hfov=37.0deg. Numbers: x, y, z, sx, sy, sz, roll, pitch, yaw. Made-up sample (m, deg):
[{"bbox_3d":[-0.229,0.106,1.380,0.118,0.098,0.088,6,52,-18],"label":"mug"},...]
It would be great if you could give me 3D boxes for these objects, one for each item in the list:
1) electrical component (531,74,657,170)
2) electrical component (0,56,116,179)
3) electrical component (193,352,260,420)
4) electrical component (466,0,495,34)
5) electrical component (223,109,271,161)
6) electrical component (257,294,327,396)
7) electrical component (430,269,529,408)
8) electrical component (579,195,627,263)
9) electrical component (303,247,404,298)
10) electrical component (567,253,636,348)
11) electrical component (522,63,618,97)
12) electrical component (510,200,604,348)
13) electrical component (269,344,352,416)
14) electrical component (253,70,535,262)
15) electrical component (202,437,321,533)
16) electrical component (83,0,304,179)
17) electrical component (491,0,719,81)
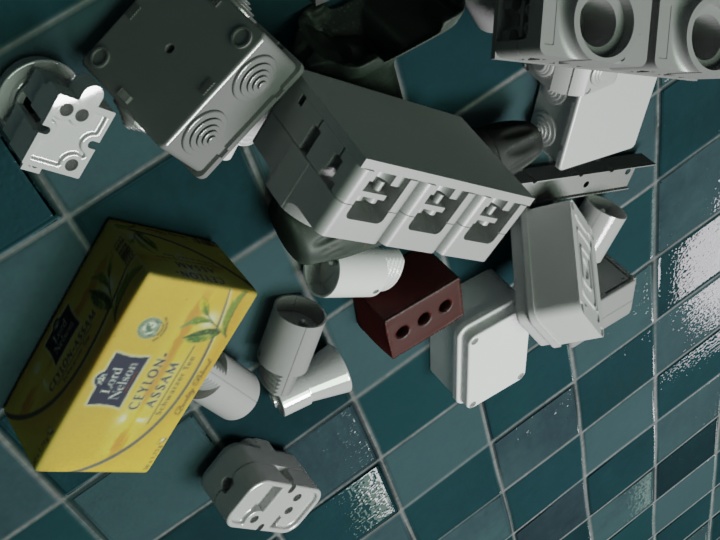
[{"bbox_3d":[0.190,-0.139,0.885,0.100,0.048,0.099,-19,137,-29],"label":"electrical component"},{"bbox_3d":[-0.172,-0.087,0.598,0.048,0.055,0.066,15,115,-49],"label":"electrical component"},{"bbox_3d":[-0.116,0.082,0.826,0.043,0.043,0.081,-44,143,1],"label":"electrical component"},{"bbox_3d":[0.097,-0.190,0.755,0.043,0.043,0.081,-44,143,1],"label":"electrical component"},{"bbox_3d":[-0.077,-0.099,0.685,0.048,0.048,0.062,1,132,-43],"label":"electrical component"},{"bbox_3d":[-0.059,0.064,0.861,0.043,0.043,0.081,-6,130,-39],"label":"electrical component"},{"bbox_3d":[0.113,0.066,1.008,0.078,0.057,0.113,-27,140,-20],"label":"electrical component"},{"bbox_3d":[0.215,-0.027,1.023,0.043,0.043,0.081,-1,127,-42],"label":"electrical component"},{"bbox_3d":[0.000,0.000,0.852,0.081,0.043,0.043,0,126,-43],"label":"electrical component"},{"bbox_3d":[0.216,0.031,1.065,0.096,0.061,0.061,-28,141,-19],"label":"electrical component"},{"bbox_3d":[0.162,-0.172,0.803,0.080,0.080,0.051,-24,145,-24],"label":"electrical component"},{"bbox_3d":[0.174,0.004,0.954,0.057,0.113,0.078,-13,151,24],"label":"electrical component"},{"bbox_3d":[-0.045,0.096,0.908,0.065,0.044,0.044,-24,140,-16],"label":"electrical component"},{"bbox_3d":[0.020,-0.058,0.657,0.150,0.089,0.061,8,127,-44],"label":"electrical component"},{"bbox_3d":[-0.088,0.188,0.941,0.053,0.059,0.095,-51,143,11],"label":"electrical component"},{"bbox_3d":[-0.096,-0.115,0.606,0.099,0.099,0.048,-46,156,5],"label":"electrical component"},{"bbox_3d":[0.185,-0.188,0.725,0.186,0.060,0.105,-1,98,-29],"label":"electrical component"}]
